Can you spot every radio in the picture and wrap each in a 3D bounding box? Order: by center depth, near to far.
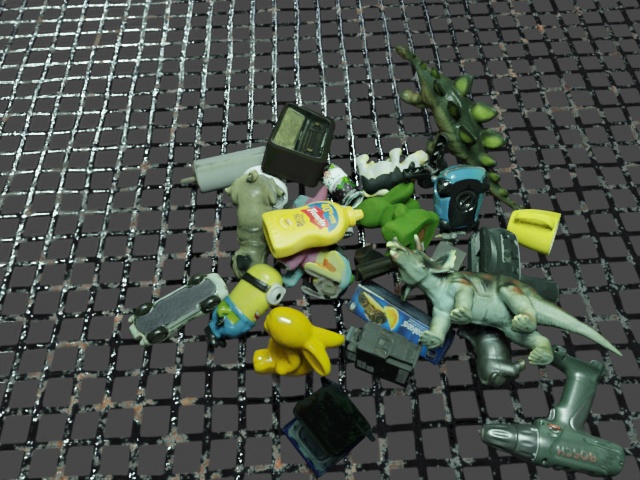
[{"bbox_3d":[-0.043,-0.215,1.196,0.131,0.073,0.230,20,38,-6],"label":"radio"}]

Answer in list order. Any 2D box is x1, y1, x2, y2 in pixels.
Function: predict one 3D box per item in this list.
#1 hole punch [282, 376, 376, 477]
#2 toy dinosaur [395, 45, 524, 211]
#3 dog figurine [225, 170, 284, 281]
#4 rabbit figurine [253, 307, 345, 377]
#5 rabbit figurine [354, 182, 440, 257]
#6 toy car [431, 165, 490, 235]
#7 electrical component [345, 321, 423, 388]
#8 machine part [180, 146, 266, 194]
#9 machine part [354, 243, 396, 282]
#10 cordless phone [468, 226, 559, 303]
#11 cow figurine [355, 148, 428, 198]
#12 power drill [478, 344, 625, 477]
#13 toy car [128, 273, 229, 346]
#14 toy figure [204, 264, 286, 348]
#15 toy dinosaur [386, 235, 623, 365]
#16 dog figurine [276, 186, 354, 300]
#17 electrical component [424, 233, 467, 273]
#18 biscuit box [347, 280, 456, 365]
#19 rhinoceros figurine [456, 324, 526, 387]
[{"bbox_3d":[0.010,0.325,0.928,0.116,0.092,0.142,-18,52,-43],"label":"hole punch"},{"bbox_3d":[0.312,-0.240,1.189,0.105,0.198,0.471,-38,97,-8],"label":"toy dinosaur"},{"bbox_3d":[-0.137,-0.024,1.088,0.121,0.172,0.191,-6,51,10],"label":"dog figurine"},{"bbox_3d":[-0.047,0.183,0.954,0.163,0.173,0.122,20,57,18],"label":"rabbit figurine"},{"bbox_3d":[0.151,-0.050,1.126,0.170,0.121,0.159,30,70,34],"label":"rabbit figurine"},{"bbox_3d":[0.288,-0.093,1.143,0.109,0.161,0.103,-6,30,-7],"label":"toy car"},{"bbox_3d":[0.110,0.204,0.971,0.134,0.114,0.058,21,59,11],"label":"electrical component"},{"bbox_3d":[-0.196,-0.160,1.220,0.243,0.079,0.079,-15,60,-7],"label":"machine part"},{"bbox_3d":[0.100,0.046,1.064,0.084,0.039,0.139,-24,16,0],"label":"machine part"},{"bbox_3d":[0.397,0.053,1.089,0.184,0.088,0.146,12,59,-5],"label":"cordless phone"},{"bbox_3d":[0.169,-0.150,1.211,0.167,0.068,0.098,-10,65,-1],"label":"cow figurine"},{"bbox_3d":[0.409,0.291,0.933,0.232,0.085,0.207,19,57,10],"label":"power drill"},{"bbox_3d":[-0.277,0.134,1.057,0.202,0.056,0.073,-30,69,-14],"label":"toy car"},{"bbox_3d":[-0.145,0.124,1.026,0.180,0.082,0.089,-41,97,-2],"label":"toy figure"},{"bbox_3d":[0.298,0.106,0.948,0.405,0.131,0.192,14,41,1],"label":"toy dinosaur"},{"bbox_3d":[-0.002,-0.003,1.106,0.192,0.108,0.219,15,58,11],"label":"dog figurine"},{"bbox_3d":[0.259,0.034,1.110,0.078,0.045,0.102,31,64,20],"label":"electrical component"},{"bbox_3d":[0.154,0.152,1.020,0.203,0.063,0.059,31,107,19],"label":"biscuit box"},{"bbox_3d":[0.314,0.181,1.010,0.112,0.073,0.190,-9,59,3],"label":"rhinoceros figurine"}]
